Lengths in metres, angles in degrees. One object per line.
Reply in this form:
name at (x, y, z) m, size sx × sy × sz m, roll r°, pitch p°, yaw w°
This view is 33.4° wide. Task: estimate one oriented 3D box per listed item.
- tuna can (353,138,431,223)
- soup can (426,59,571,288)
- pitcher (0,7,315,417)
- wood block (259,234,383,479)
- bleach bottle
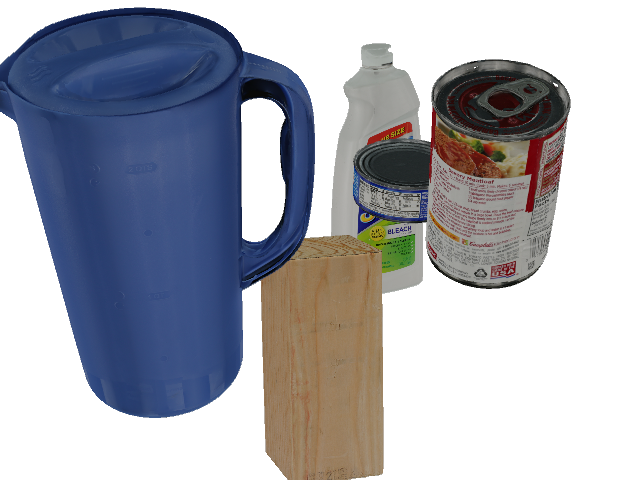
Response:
tuna can at (0.068, -0.048, 0.845) m, size 0.086 × 0.034 × 0.086 m, roll 1°, pitch 31°, yaw -1°
soup can at (0.090, -0.033, 0.557) m, size 0.068 × 0.102 × 0.068 m, roll -1°, pitch 42°, yaw 1°
pitcher at (-0.097, -0.010, 0.659) m, size 0.149 × 0.243 × 0.144 m, roll 28°, pitch 46°, yaw 34°
wood block at (0.001, 0.106, 0.971) m, size 0.090 × 0.206 × 0.091 m, roll -5°, pitch 11°, yaw -18°
bleach bottle at (0.053, -0.072, 1.083) m, size 0.102 × 0.251 × 0.068 m, roll -10°, pitch 23°, yaw -16°
